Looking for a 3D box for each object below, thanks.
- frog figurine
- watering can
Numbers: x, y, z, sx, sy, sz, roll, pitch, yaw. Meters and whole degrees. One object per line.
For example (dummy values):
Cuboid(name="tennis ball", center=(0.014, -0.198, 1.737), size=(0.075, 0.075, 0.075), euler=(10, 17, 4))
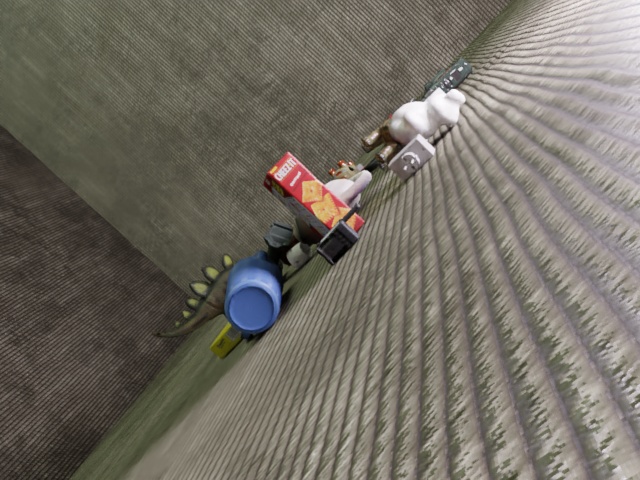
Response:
Cuboid(name="frog figurine", center=(0.224, -0.265, 1.100), size=(0.139, 0.124, 0.156), euler=(-25, -23, -42))
Cuboid(name="watering can", center=(0.004, -0.069, 1.367), size=(0.342, 0.103, 0.229), euler=(-33, 14, 46))
